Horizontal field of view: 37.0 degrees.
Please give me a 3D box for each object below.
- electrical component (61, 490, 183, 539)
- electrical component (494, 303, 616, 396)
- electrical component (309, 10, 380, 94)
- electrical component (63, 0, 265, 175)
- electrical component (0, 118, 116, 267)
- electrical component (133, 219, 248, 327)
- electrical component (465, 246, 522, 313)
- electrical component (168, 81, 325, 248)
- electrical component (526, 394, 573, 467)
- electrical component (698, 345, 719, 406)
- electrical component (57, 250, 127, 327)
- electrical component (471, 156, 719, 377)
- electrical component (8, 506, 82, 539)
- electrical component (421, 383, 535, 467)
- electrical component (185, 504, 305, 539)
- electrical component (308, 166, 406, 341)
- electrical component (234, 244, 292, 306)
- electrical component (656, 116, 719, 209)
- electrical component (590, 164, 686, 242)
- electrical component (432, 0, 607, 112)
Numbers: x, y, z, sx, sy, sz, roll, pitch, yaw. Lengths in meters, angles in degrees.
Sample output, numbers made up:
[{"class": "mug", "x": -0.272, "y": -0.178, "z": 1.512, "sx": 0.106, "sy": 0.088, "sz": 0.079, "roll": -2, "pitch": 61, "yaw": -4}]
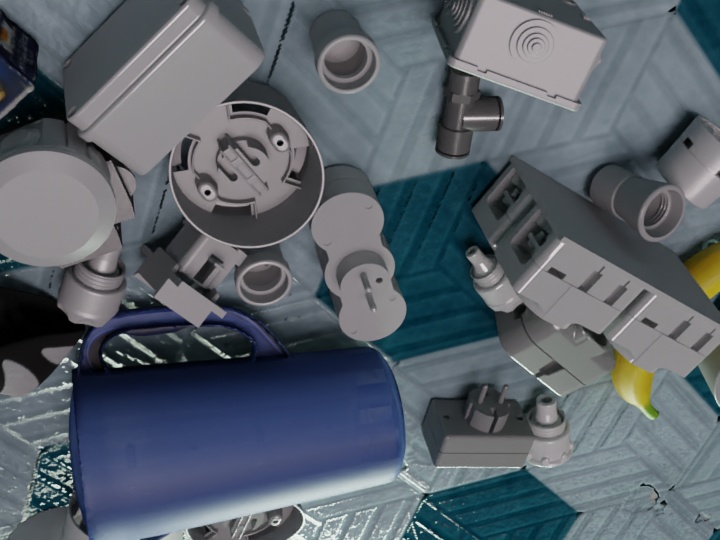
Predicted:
[{"class": "electrical component", "x": -0.190, "y": 0.210, "z": 0.868, "sx": 0.099, "sy": 0.099, "sz": 0.064, "roll": 3, "pitch": 120, "yaw": -17}, {"class": "electrical component", "x": 0.160, "y": 0.052, "z": 0.863, "sx": 0.059, "sy": 0.053, "sz": 0.095, "roll": -32, "pitch": 129, "yaw": 27}, {"class": "electrical component", "x": -0.011, "y": -0.140, "z": 0.682, "sx": 0.040, "sy": 0.046, "sz": 0.040, "roll": -8, "pitch": 128, "yaw": -10}, {"class": "electrical component", "x": -0.121, "y": -0.124, "z": 0.644, "sx": 0.113, "sy": 0.078, "sz": 0.057, "roll": -40, "pitch": 129, "yaw": 16}, {"class": "electrical component", "x": -0.187, "y": -0.046, "z": 0.642, "sx": 0.080, "sy": 0.051, "sz": 0.080, "roll": -7, "pitch": 128, "yaw": -10}, {"class": "electrical component", "x": -0.115, "y": -0.003, "z": 0.744, "sx": 0.063, "sy": 0.081, "sz": 0.042, "roll": -52, "pitch": 126, "yaw": -4}, {"class": "electrical component", "x": 0.102, "y": 0.004, "z": 0.831, "sx": 0.035, "sy": 0.035, "sz": 0.061, "roll": -35, "pitch": 125, "yaw": 12}, {"class": "electrical component", "x": -0.077, "y": -0.071, "z": 0.705, "sx": 0.099, "sy": 0.064, "sz": 0.099, "roll": -8, "pitch": 128, "yaw": -10}, {"class": "electrical component", "x": 0.163, "y": 0.138, "z": 0.944, "sx": 0.048, "sy": 0.048, "sz": 0.062, "roll": -10, "pitch": 122, "yaw": -8}, {"class": "electrical component", "x": 0.343, "y": 0.068, "z": 0.928, "sx": 0.108, "sy": 0.060, "sz": 0.108, "roll": -7, "pitch": 128, "yaw": -10}, {"class": "electrical component", "x": -0.183, "y": 0.005, "z": 0.747, "sx": 0.043, "sy": 0.043, "sz": 0.062, "roll": 14, "pitch": 120, "yaw": -24}, {"class": "electrical component", "x": 0.178, "y": 0.003, "z": 0.805, "sx": 0.186, "sy": 0.105, "sz": 0.060, "roll": 26, "pitch": 116, "yaw": -30}, {"class": "electrical component", "x": -0.246, "y": 0.259, "z": 0.911, "sx": 0.108, "sy": 0.060, "sz": 0.108, "roll": -8, "pitch": 128, "yaw": -10}, {"class": "electrical component", "x": 0.105, "y": 0.126, "z": 0.915, "sx": 0.083, "sy": 0.047, "sz": 0.075, "roll": 3, "pitch": 125, "yaw": -18}, {"class": "electrical component", "x": -0.099, "y": 0.199, "z": 0.904, "sx": 0.099, "sy": 0.064, "sz": 0.099, "roll": -8, "pitch": 128, "yaw": -10}, {"class": "electrical component", "x": 0.000, "y": 0.000, "z": 0.774, "sx": 0.052, "sy": 0.073, "sz": 0.138, "roll": -17, "pitch": 129, "yaw": -2}, {"class": "electrical component", "x": -0.072, "y": -0.003, "z": 0.769, "sx": 0.040, "sy": 0.046, "sz": 0.040, "roll": -8, "pitch": 128, "yaw": -10}, {"class": "electrical component", "x": 0.255, "y": -0.079, "z": 0.797, "sx": 0.055, "sy": 0.055, "sz": 0.047, "roll": 25, "pitch": 120, "yaw": -30}, {"class": "electrical component", "x": 0.202, "y": -0.053, "z": 0.794, "sx": 0.044, "sy": 0.065, "sz": 0.044, "roll": -13, "pitch": 120, "yaw": -25}, {"class": "electrical component", "x": 0.099, "y": -0.149, "z": 0.672, "sx": 0.100, "sy": 0.099, "sz": 0.048, "roll": 17, "pitch": 116, "yaw": -13}]
